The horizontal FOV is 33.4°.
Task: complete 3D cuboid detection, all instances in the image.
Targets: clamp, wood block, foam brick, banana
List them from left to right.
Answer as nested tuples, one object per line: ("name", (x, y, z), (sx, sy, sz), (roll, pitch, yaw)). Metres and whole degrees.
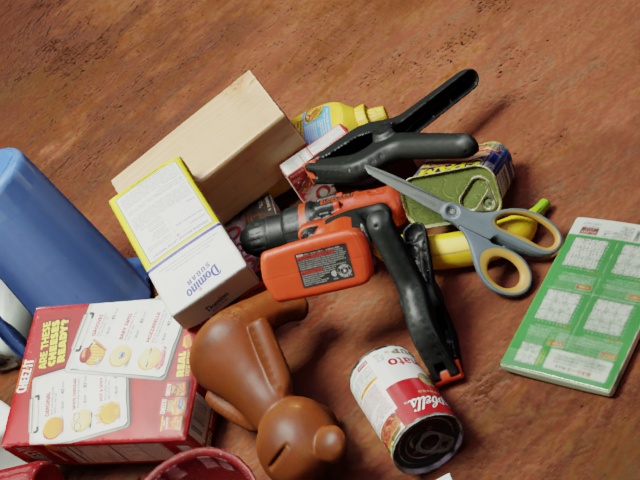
("wood block", (-0.123, -0.084, 1.231), (0.206, 0.090, 0.091), (-38, 53, 4))
("foam brick", (0.064, -0.069, 1.189), (0.053, 0.051, 0.078), (13, 59, 42))
("clamp", (0.081, -0.112, 1.146), (0.210, 0.036, 0.164), (-17, 30, 27))
("clamp", (0.098, 0.051, 1.010), (0.039, 0.120, 0.171), (-21, 86, 27))
("banana", (0.136, 0.004, 1.082), (0.198, 0.037, 0.069), (-11, 20, 23))

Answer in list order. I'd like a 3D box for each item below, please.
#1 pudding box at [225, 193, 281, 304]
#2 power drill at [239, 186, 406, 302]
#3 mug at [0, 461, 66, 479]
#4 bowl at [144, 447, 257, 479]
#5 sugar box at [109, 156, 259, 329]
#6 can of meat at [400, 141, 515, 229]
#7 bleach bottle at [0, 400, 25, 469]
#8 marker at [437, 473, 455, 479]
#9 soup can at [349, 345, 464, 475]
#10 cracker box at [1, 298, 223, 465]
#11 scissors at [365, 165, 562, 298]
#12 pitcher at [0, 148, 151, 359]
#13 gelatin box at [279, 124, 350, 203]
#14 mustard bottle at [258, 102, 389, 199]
("pudding box", (-0.077, 0.011, 1.221), (0.090, 0.039, 0.113), (-30, 39, 9))
("power drill", (-0.007, 0.001, 1.074), (0.184, 0.057, 0.187), (-15, 16, 12))
("mug", (-0.305, 0.270, 1.100), (0.082, 0.093, 0.117), (-16, 6, 15))
("bowl", (-0.099, 0.261, 0.906), (0.162, 0.055, 0.162), (-19, 52, 26))
("sugar box", (-0.143, 0.001, 1.112), (0.093, 0.048, 0.176), (-34, 57, 0))
("can of meat", (0.144, -0.058, 1.097), (0.102, 0.057, 0.083), (-10, 19, 27))
("bleach bottle", (-0.409, 0.209, 1.237), (0.102, 0.068, 0.251), (-29, 27, -26))
("marker", (0.062, 0.235, 0.914), (0.121, 0.020, 0.020), (-29, 40, 8))
("soup can", (0.075, 0.149, 0.951), (0.068, 0.068, 0.102), (-35, 39, 1))
("cracker box", (-0.208, 0.149, 1.118), (0.214, 0.072, 0.164), (-6, 56, 20))
("scissors", (0.130, -0.006, 1.030), (0.202, 0.016, 0.096), (14, 78, 7))
("pitcher", (-0.321, 0.022, 1.224), (0.145, 0.242, 0.149), (-18, 37, 25))
("gelatin box", (0.010, -0.079, 1.222), (0.089, 0.073, 0.030), (-34, 40, 0))
("mustard bottle", (-0.007, -0.116, 1.281), (0.192, 0.058, 0.096), (-22, 43, 16))
